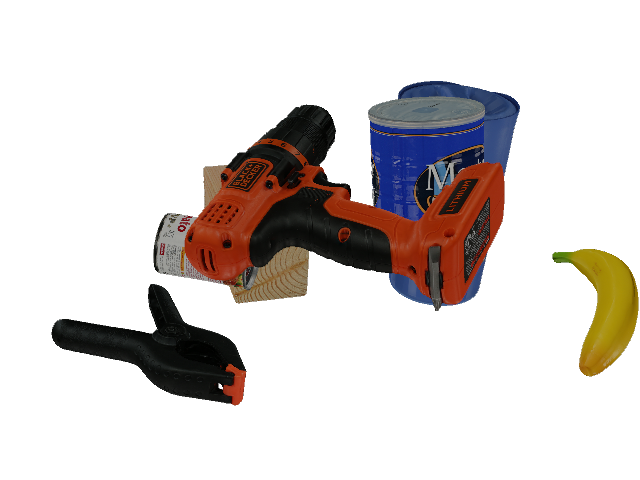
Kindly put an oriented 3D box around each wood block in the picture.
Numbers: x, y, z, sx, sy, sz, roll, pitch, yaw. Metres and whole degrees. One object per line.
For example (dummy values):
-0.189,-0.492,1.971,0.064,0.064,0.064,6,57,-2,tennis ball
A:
-0.084,-0.015,1.331,0.090,0.090,0.206,-6,29,-15,wood block

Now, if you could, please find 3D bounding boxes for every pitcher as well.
0.138,-0.048,1.209,0.149,0.243,0.145,-5,27,-19,pitcher

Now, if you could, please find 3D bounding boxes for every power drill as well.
0.025,-0.028,0.723,0.188,0.057,0.184,9,42,24,power drill

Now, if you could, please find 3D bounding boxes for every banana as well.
0.268,0.059,1.011,0.070,0.037,0.197,-28,24,19,banana

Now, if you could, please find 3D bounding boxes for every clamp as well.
-0.123,0.084,0.887,0.172,0.039,0.120,21,34,24,clamp

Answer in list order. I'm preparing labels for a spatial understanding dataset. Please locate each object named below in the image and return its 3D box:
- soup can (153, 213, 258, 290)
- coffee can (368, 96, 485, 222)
-0.119,0.011,1.139,0.102,0.068,0.068,10,1,9,soup can
0.097,-0.051,0.961,0.103,0.140,0.103,-3,19,1,coffee can
